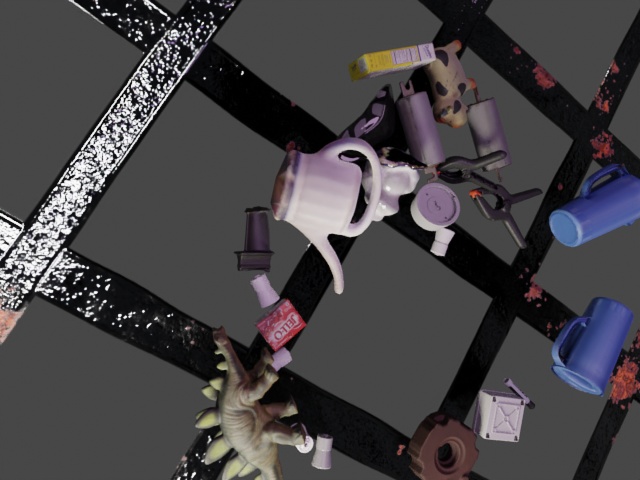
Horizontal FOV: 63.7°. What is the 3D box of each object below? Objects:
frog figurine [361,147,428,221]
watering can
[{"bbox_3d":[0.154,-0.125,1.174,0.138,0.156,0.125,-7,41,-32],"label":"frog figurine"},{"bbox_3d":[0.003,-0.055,1.092,0.224,0.343,0.105,13,16,-9],"label":"watering can"}]
